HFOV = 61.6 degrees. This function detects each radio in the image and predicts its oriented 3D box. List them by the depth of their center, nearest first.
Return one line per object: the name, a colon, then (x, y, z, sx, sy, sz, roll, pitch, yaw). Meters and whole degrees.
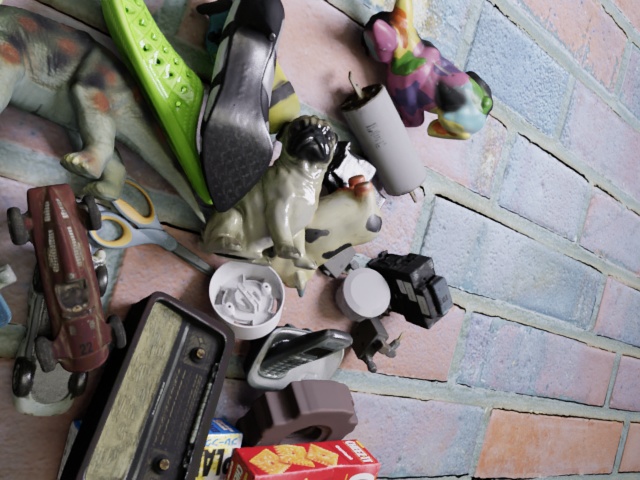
radio: (-0.193, 0.190, 0.634, 0.131, 0.073, 0.229, 32, 55, -28)

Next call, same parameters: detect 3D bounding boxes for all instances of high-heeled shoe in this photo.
high-heeled shoe: (-0.098, -0.167, 0.630, 0.086, 0.145, 0.248, 11, 119, -26)

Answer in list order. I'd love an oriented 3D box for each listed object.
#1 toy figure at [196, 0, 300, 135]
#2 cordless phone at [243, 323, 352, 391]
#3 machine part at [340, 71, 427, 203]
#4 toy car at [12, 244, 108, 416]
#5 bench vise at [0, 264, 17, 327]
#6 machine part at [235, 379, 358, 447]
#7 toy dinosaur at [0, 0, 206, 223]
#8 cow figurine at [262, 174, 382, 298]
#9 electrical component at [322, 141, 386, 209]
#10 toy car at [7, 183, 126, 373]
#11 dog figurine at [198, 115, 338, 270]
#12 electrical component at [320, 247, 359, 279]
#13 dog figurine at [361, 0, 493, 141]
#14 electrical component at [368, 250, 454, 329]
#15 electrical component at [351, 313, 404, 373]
toy figure: (-0.090, -0.221, 0.692, 0.082, 0.089, 0.180, -32, 118, -22)
cordless phone: (-0.004, 0.156, 0.750, 0.146, 0.184, 0.089, 22, 55, -36)
machine part: (0.103, -0.156, 0.853, 0.079, 0.079, 0.243, -46, 122, -22)
toy car: (-0.296, 0.098, 0.611, 0.073, 0.056, 0.201, 12, 88, -35)
bench vise: (-0.398, 0.106, 0.500, 0.241, 0.129, 0.223, -30, 117, -25)
machine part: (-0.032, 0.270, 0.780, 0.179, 0.056, 0.179, -14, 138, -13)
toy dinosaur: (-0.272, -0.163, 0.555, 0.404, 0.131, 0.192, 25, 73, -46)
cow figurine: (-0.002, -0.002, 0.777, 0.195, 0.085, 0.127, -23, 107, -5)
electrical component: (0.051, -0.093, 0.843, 0.119, 0.048, 0.075, 38, 75, -35)
toy car: (-0.263, 0.043, 0.563, 0.089, 0.053, 0.202, -12, 103, -31)
dog figurine: (-0.069, -0.066, 0.694, 0.172, 0.121, 0.190, 5, 79, 6)
electrical component: (0.025, 0.029, 0.859, 0.094, 0.021, 0.063, 47, 69, -33)
dog figurine: (0.159, -0.266, 0.823, 0.108, 0.192, 0.219, -52, 139, -11)
electrical component: (0.155, 0.082, 0.894, 0.058, 0.134, 0.114, -37, 119, -26)
electrical component: (0.091, 0.160, 0.886, 0.045, 0.102, 0.078, 20, 108, -30)
